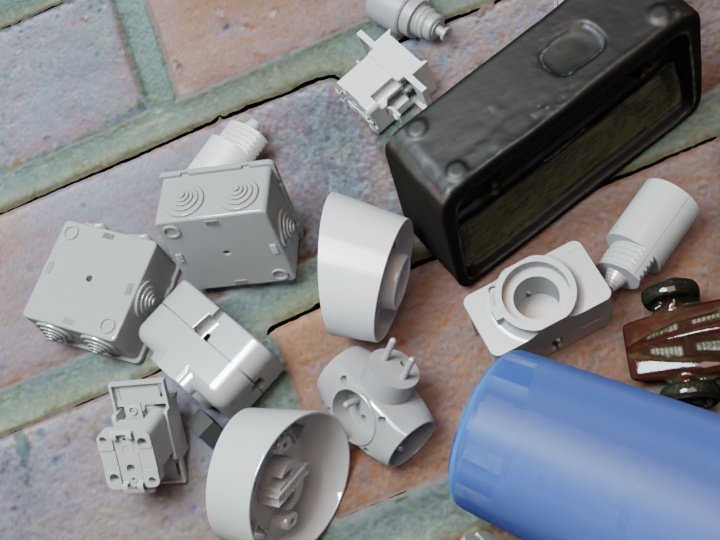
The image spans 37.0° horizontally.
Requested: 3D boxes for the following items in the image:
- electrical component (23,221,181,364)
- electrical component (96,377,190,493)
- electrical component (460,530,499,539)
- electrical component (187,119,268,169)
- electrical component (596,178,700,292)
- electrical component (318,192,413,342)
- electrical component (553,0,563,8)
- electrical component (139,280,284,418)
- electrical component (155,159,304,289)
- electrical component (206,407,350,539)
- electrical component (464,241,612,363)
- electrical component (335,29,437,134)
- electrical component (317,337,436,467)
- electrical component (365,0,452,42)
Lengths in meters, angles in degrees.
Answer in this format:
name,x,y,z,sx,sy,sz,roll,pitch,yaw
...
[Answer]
name,x,y,z,sx,sy,sz,roll,pitch,yaw
electrical component,-0.198,0.015,0.825,0.100,0.048,0.099,13,70,19
electrical component,-0.152,0.119,0.752,0.042,0.063,0.081,-7,107,10
electrical component,0.071,0.202,0.665,0.057,0.078,0.058,-50,63,13
electrical component,-0.106,-0.086,0.850,0.043,0.043,0.081,29,76,23
electrical component,0.195,-0.019,0.747,0.043,0.043,0.081,32,77,24
electrical component,0.000,0.000,0.757,0.064,0.099,0.099,15,71,13
electrical component,0.185,-0.214,0.806,0.061,0.096,0.061,-37,64,-4
electrical component,-0.111,0.061,0.780,0.095,0.053,0.059,37,79,25
electrical component,-0.096,-0.030,0.794,0.100,0.099,0.048,-6,53,11
electrical component,-0.056,0.138,0.711,0.064,0.099,0.099,6,68,23
electrical component,0.122,0.026,0.738,0.089,0.055,0.050,-28,63,1
electrical component,0.019,-0.146,0.848,0.064,0.042,0.081,-41,63,-4
electrical component,0.016,0.080,0.731,0.044,0.079,0.077,-20,54,-42
electrical component,0.040,-0.207,0.870,0.078,0.040,0.040,35,79,24
